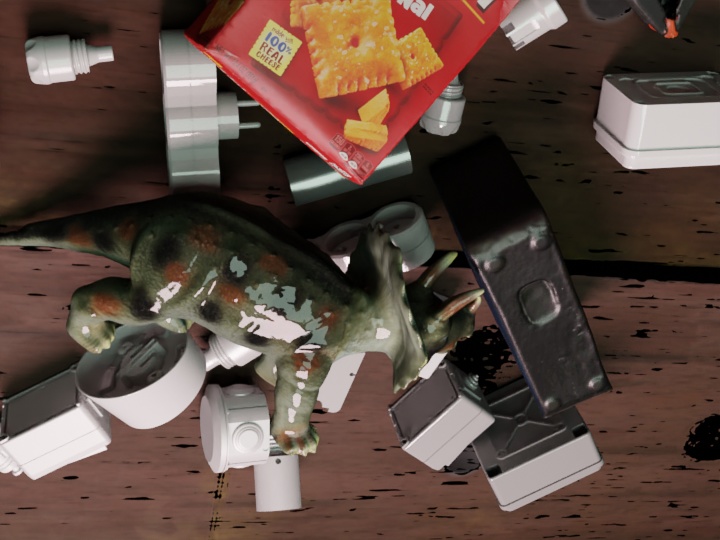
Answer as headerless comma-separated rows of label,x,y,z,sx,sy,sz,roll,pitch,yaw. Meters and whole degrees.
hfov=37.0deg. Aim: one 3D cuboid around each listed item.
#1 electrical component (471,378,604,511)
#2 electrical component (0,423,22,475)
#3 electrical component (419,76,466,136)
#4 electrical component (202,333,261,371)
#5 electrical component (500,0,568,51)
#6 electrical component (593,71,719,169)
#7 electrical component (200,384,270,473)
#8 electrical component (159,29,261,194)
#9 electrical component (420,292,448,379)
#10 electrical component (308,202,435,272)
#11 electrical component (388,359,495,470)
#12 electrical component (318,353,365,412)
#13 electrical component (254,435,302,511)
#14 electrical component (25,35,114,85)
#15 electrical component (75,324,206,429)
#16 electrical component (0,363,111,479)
electrical component,0.165,0.164,1.052,0.109,0.108,0.056,-26,125,3
electrical component,-0.331,0.157,0.962,0.040,0.040,0.078,-31,125,6
electrical component,0.070,-0.142,0.874,0.035,0.035,0.061,3,119,-16
electrical component,-0.115,0.067,0.957,0.062,0.043,0.043,-32,124,9
electrical component,0.134,-0.201,0.850,0.046,0.040,0.040,-32,125,15
electrical component,0.263,-0.127,0.908,0.113,0.078,0.057,-4,120,-12
electrical component,-0.116,0.143,0.986,0.051,0.080,0.080,-3,123,-19
electrical component,-0.113,-0.119,0.831,0.074,0.052,0.138,-5,123,-11
electrical component,0.043,0.052,0.985,0.077,0.047,0.065,22,114,-26
electrical component,0.000,0.000,0.938,0.138,0.052,0.073,-22,125,1
electrical component,0.086,0.138,1.043,0.096,0.061,0.061,-44,122,15
electrical component,-0.032,0.074,0.976,0.050,0.055,0.089,12,119,-21
electrical component,-0.080,0.189,1.034,0.043,0.043,0.081,-2,80,-13
electrical component,-0.213,-0.157,0.792,0.061,0.035,0.035,-9,124,-12
electrical component,-0.184,0.085,0.919,0.099,0.099,0.064,-30,130,6
electrical component,-0.261,0.133,0.951,0.096,0.061,0.061,-26,125,3
